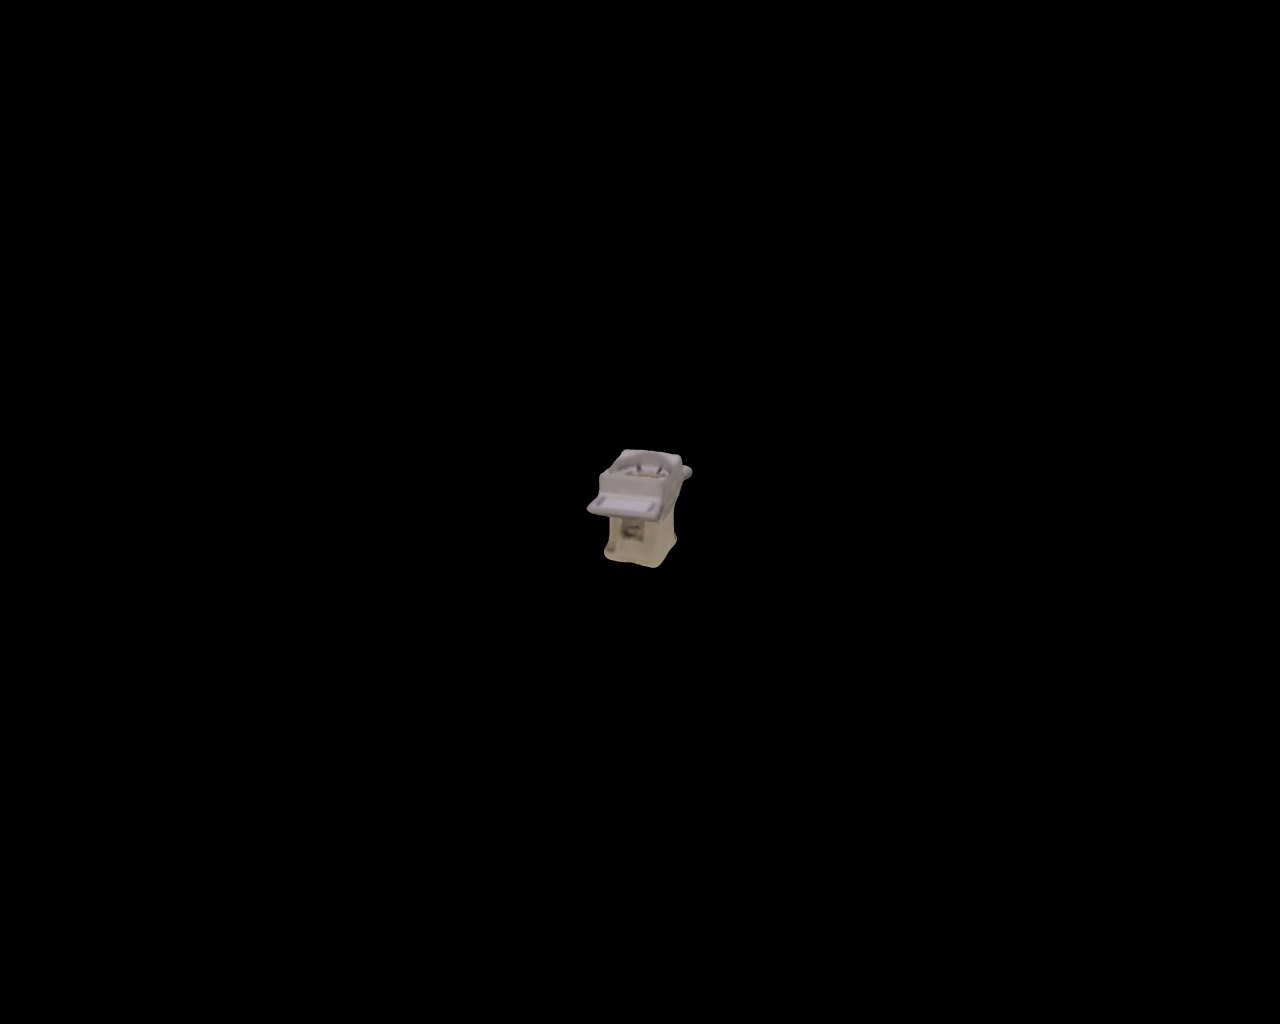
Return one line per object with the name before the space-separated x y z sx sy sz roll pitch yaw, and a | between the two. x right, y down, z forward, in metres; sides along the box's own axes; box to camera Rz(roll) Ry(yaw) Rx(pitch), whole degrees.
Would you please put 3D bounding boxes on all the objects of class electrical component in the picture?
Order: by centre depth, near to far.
electrical component | 0.001 -0.003 0.650 0.042 0.063 0.081 8 26 18
